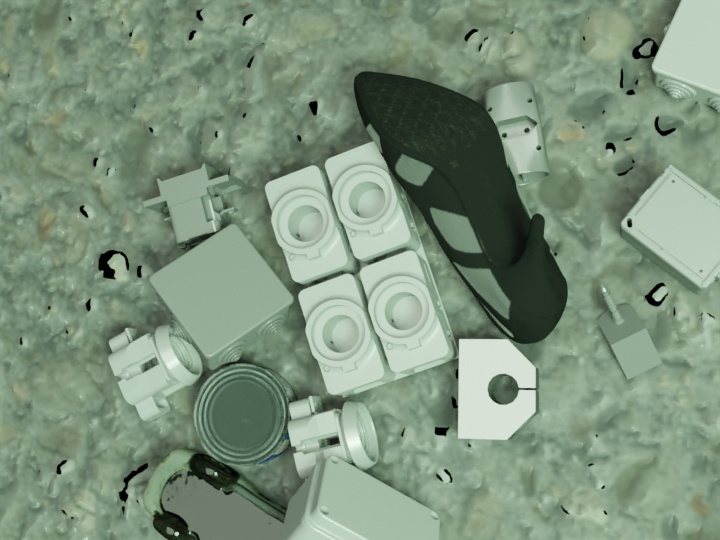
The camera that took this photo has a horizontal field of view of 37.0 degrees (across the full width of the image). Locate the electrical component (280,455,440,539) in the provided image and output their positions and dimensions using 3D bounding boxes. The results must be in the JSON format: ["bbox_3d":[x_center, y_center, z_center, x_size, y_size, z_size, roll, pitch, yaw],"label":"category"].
[{"bbox_3d":[0.002,0.205,0.830,0.113,0.078,0.057,31,118,-10],"label":"electrical component"}]

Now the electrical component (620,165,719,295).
[{"bbox_3d":[0.257,-0.025,0.832,0.096,0.061,0.061,40,93,15],"label":"electrical component"}]

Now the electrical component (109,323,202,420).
[{"bbox_3d":[-0.174,0.081,0.925,0.057,0.058,0.078,-29,76,11],"label":"electrical component"}]

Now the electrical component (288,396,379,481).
[{"bbox_3d":[-0.020,0.139,0.880,0.057,0.058,0.078,-16,78,14],"label":"electrical component"}]

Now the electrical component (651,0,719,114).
[{"bbox_3d":[0.289,-0.176,0.852,0.100,0.048,0.099,24,88,16],"label":"electrical component"}]

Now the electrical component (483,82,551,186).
[{"bbox_3d":[0.111,-0.108,0.889,0.079,0.043,0.077,-11,80,12],"label":"electrical component"}]

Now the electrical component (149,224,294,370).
[{"bbox_3d":[-0.116,0.024,0.910,0.100,0.048,0.099,-34,74,-17],"label":"electrical component"}]

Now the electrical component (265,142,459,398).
[{"bbox_3d":[0.000,0.000,0.892,0.105,0.060,0.186,-20,78,10],"label":"electrical component"}]

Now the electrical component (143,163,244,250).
[{"bbox_3d":[-0.143,-0.054,0.945,0.081,0.042,0.063,-16,81,12],"label":"electrical component"}]
